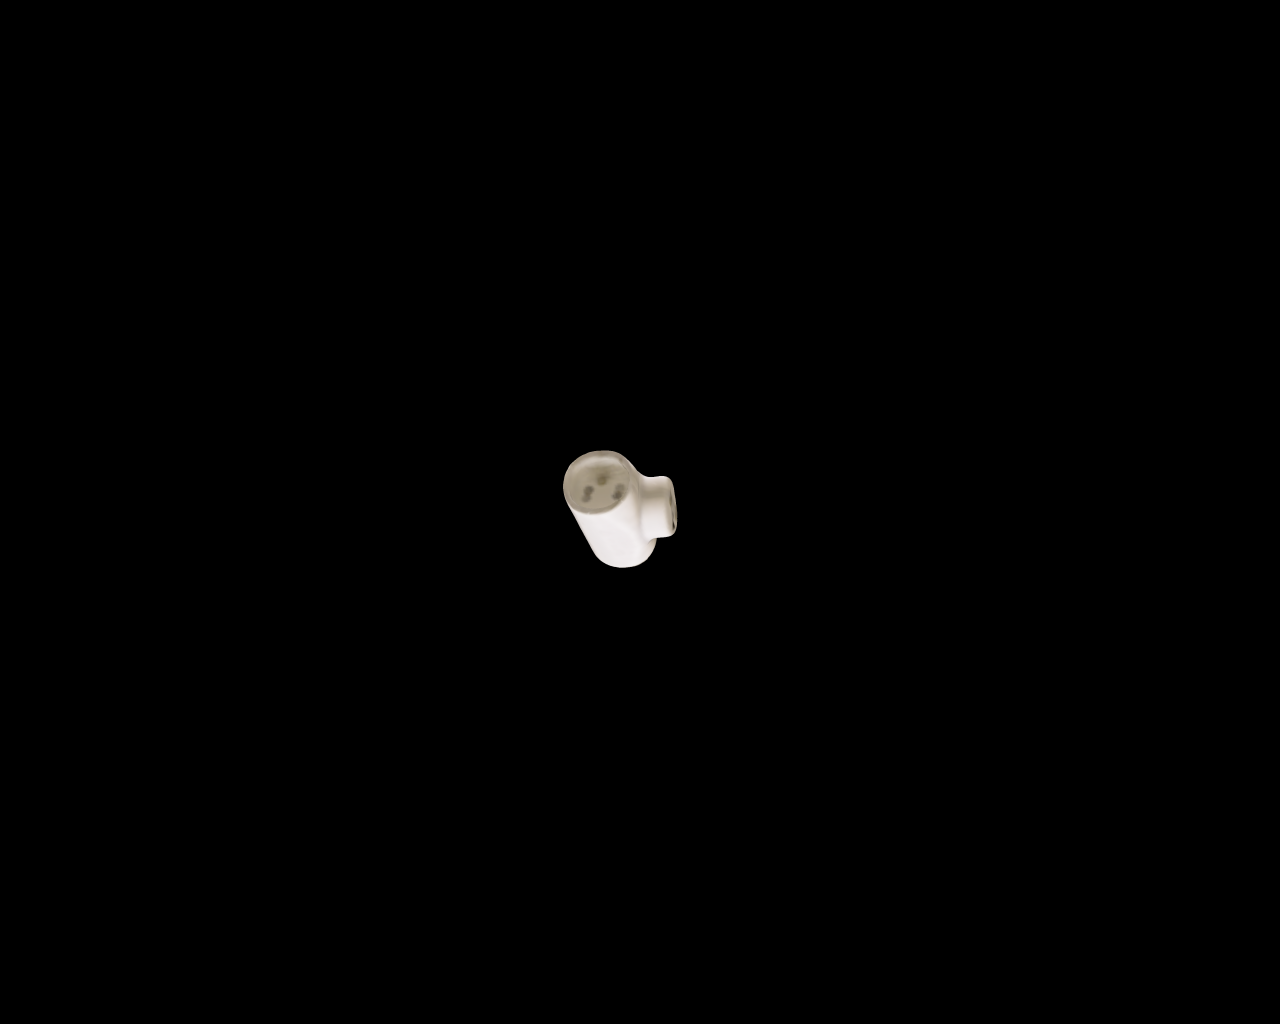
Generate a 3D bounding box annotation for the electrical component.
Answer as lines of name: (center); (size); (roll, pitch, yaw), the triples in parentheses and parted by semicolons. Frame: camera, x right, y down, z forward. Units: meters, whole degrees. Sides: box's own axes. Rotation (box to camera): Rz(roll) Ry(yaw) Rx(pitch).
electrical component: (0.001, -0.003, 0.650); (0.079, 0.044, 0.077); (-5, -28, 10)
